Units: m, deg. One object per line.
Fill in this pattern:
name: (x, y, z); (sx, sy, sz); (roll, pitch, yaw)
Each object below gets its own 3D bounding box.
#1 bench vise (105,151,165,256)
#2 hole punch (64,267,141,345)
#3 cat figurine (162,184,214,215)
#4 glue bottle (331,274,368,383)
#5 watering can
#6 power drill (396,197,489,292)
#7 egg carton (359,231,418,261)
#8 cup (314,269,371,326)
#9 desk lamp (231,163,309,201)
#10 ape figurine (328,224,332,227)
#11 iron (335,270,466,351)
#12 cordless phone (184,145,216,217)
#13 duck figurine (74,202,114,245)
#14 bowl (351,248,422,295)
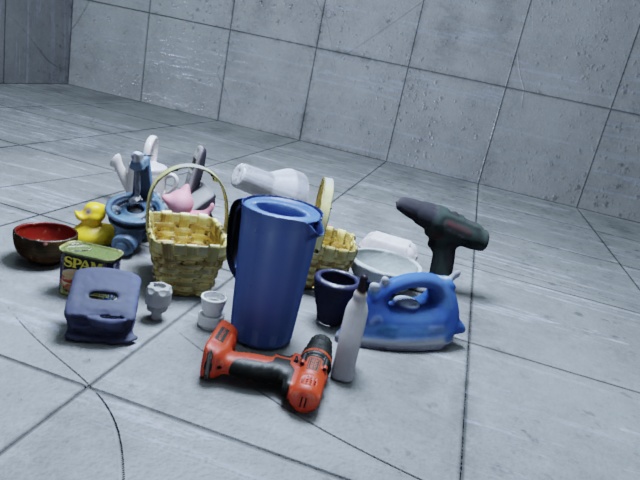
bench vise: (-0.397, -0.096, 1.240); (0.122, 0.220, 0.207); (5, 19, -19)
hole punch: (-0.334, 0.101, 0.890); (0.109, 0.091, 0.101); (7, 18, -16)
cat figurine: (-0.319, -0.075, 1.396); (0.128, 0.118, 0.067); (10, 18, -6)
glue bottle: (0.053, 0.133, 0.906); (0.037, 0.173, 0.078); (13, 18, 3)
watering can: (-0.459, -0.179, 1.499); (0.173, 0.194, 0.100); (4, 19, -23)
power drill: (0.268, 0.018, 1.339); (0.229, 0.208, 0.075); (11, 18, -3)
egg carton: (0.176, 0.030, 1.473); (0.150, 0.069, 0.107); (16, 18, 13)
cup: (0.038, 0.113, 1.088); (0.118, 0.095, 0.091); (1, 21, -30)
desk lamp: (-0.141, -0.071, 1.340); (0.204, 0.213, 0.117); (-1, 22, -35)
ape figurine: (0.013, 0.005, 1.406); (0.078, 0.092, 0.076); (8, 18, -12)
iron: (0.155, 0.120, 1.065); (0.259, 0.141, 0.118); (2, 20, -28)
cordless phone: (-0.323, -0.149, 1.509); (0.094, 0.185, 0.147); (0, 21, -31)
duck figurine: (-0.481, -0.039, 1.233); (0.105, 0.086, 0.077); (0, 21, -32)
bowl: (0.141, 0.079, 1.290); (0.167, 0.075, 0.167); (11, 18, -3)
